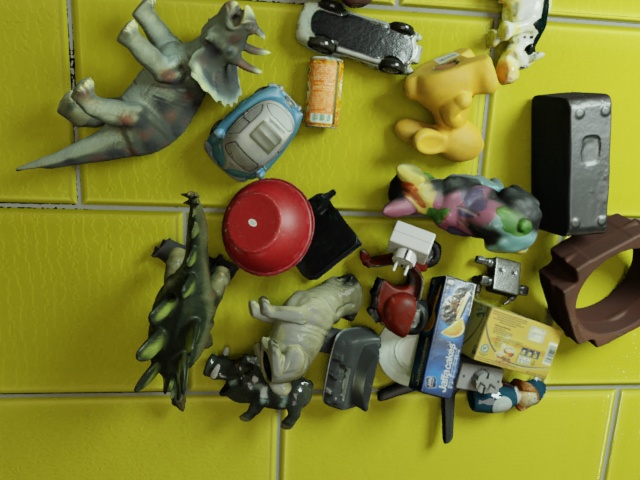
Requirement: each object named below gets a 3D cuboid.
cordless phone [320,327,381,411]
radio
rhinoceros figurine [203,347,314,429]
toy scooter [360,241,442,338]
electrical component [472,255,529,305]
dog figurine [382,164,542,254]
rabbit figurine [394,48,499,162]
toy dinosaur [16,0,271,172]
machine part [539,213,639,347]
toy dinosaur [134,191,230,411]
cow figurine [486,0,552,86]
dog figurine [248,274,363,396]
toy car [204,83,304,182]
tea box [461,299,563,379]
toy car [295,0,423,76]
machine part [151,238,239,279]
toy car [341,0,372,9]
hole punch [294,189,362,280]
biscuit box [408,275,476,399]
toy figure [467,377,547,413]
[{"bbox_3d":[0.009,0.217,0.947,0.184,0.089,0.146,11,103,3],"label":"cordless phone"},{"bbox_3d":[0.406,-0.123,0.876,0.073,0.131,0.229,-7,103,-3],"label":"radio"},{"bbox_3d":[-0.107,0.248,0.918,0.190,0.073,0.112,16,117,6],"label":"rhinoceros figurine"},{"bbox_3d":[0.125,0.074,0.920,0.135,0.075,0.183,10,98,-9],"label":"toy scooter"},{"bbox_3d":[0.319,0.073,0.959,0.102,0.045,0.078,8,73,-11],"label":"electrical component"},{"bbox_3d":[0.213,-0.055,0.853,0.219,0.192,0.108,8,109,-24],"label":"dog figurine"},{"bbox_3d":[0.207,-0.193,0.851,0.162,0.122,0.173,-29,124,-6],"label":"rabbit figurine"},{"bbox_3d":[-0.249,-0.204,0.796,0.405,0.131,0.192,-43,119,15],"label":"toy dinosaur"},{"bbox_3d":[0.497,0.071,0.933,0.201,0.087,0.201,-29,121,2],"label":"machine part"},{"bbox_3d":[-0.198,0.105,0.789,0.105,0.199,0.470,9,122,-5],"label":"toy dinosaur"},{"bbox_3d":[0.322,-0.334,0.855,0.098,0.068,0.167,-7,104,-11],"label":"cow figurine"},{"bbox_3d":[-0.006,0.149,0.877,0.190,0.121,0.172,-6,92,-21],"label":"dog figurine"},{"bbox_3d":[-0.093,-0.158,0.822,0.161,0.103,0.109,-42,116,4],"label":"toy car"},{"bbox_3d":[0.331,0.175,0.948,0.169,0.068,0.098,21,90,-21],"label":"tea box"},{"bbox_3d":[0.063,-0.313,0.835,0.202,0.056,0.073,13,95,-10],"label":"toy car"},{"bbox_3d":[-0.210,0.042,0.894,0.139,0.039,0.084,27,107,-14],"label":"machine part"},{"bbox_3d":[0.048,-0.441,0.794,0.089,0.053,0.202,-4,84,-5],"label":"toy car"},{"bbox_3d":[-0.002,-0.003,0.891,0.142,0.092,0.116,-38,77,7],"label":"hole punch"},{"bbox_3d":[0.209,0.164,0.922,0.059,0.063,0.202,16,79,-10],"label":"biscuit box"},{"bbox_3d":[0.356,0.291,1.006,0.154,0.058,0.064,-4,142,-7],"label":"toy figure"}]
